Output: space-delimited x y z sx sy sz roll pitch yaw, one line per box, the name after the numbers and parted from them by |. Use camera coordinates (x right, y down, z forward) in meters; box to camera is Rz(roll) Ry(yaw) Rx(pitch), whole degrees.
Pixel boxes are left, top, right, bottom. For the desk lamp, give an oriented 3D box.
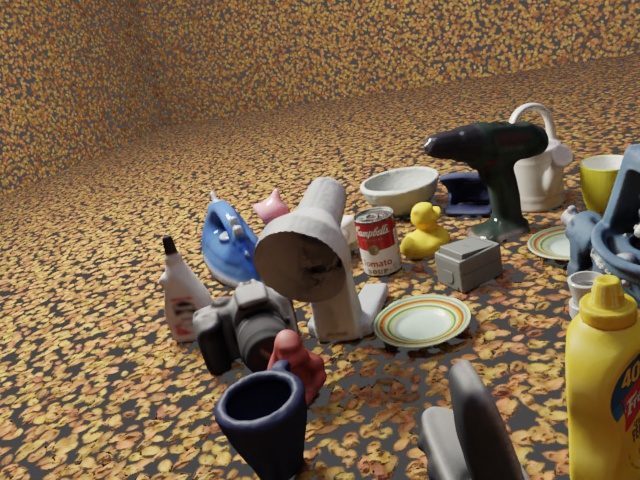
0.007 0.033 0.786 0.117 0.214 0.203 -5 23 21 | desk lamp

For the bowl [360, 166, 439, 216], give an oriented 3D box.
0.171 -0.095 1.205 0.167 0.075 0.167 -11 21 5 | bowl

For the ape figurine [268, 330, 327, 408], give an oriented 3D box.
-0.033 0.151 0.683 0.078 0.092 0.076 -17 22 -10 | ape figurine

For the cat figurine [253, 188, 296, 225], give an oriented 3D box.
-0.078 -0.044 1.163 0.067 0.118 0.127 -27 25 -31 | cat figurine

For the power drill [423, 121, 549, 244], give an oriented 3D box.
0.288 -0.103 0.973 0.230 0.209 0.075 -20 22 -18 | power drill

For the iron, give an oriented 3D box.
-0.162 -0.005 1.081 0.119 0.142 0.257 -20 22 -17 | iron

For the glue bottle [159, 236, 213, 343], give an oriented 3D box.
-0.208 0.073 0.867 0.078 0.173 0.037 -11 22 6 | glue bottle

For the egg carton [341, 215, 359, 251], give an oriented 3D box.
0.010 0.004 1.058 0.107 0.069 0.151 4 27 37 | egg carton

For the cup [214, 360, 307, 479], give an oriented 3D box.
-0.048 0.189 0.590 0.091 0.095 0.118 -6 22 18 | cup

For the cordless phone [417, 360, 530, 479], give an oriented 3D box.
0.124 0.156 0.448 0.094 0.185 0.147 -15 21 -4 | cordless phone

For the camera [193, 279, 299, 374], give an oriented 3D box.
-0.097 0.123 0.777 0.143 0.101 0.136 -17 22 -9 | camera

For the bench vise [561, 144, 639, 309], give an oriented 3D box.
0.364 -0.019 0.702 0.122 0.220 0.206 -25 24 -27 | bench vise

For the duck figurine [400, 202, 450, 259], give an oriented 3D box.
0.180 -0.022 1.001 0.105 0.086 0.077 -29 26 -35 | duck figurine

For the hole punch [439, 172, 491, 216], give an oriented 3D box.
0.299 -0.104 1.131 0.108 0.091 0.101 3 26 35 | hole punch

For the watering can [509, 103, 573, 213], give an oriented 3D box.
0.402 -0.156 1.061 0.101 0.194 0.172 -25 24 -28 | watering can
